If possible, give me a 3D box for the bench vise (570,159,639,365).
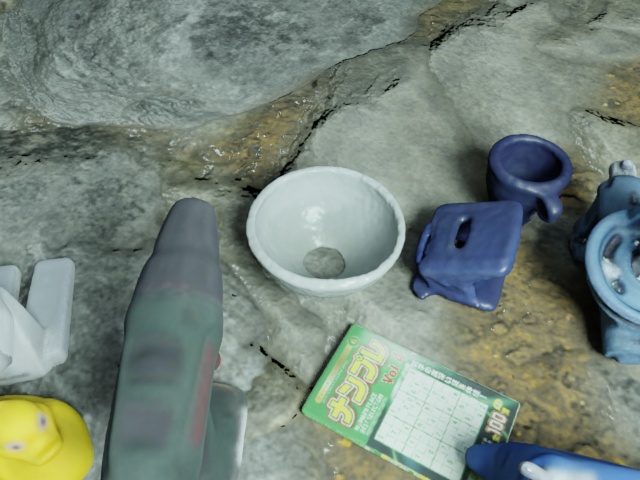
[{"bbox_3d":[0.305,-0.015,0.548,0.121,0.220,0.207,-7,52,-7],"label":"bench vise"}]

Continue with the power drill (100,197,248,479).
[{"bbox_3d":[-0.104,0.113,0.444,0.075,0.208,0.229,2,52,0],"label":"power drill"}]

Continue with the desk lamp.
[{"bbox_3d":[-0.302,0.048,0.487,0.118,0.214,0.203,-8,52,-7],"label":"desk lamp"}]

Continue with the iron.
[{"bbox_3d":[0.244,0.206,0.422,0.258,0.141,0.118,7,52,4],"label":"iron"}]

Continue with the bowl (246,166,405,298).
[{"bbox_3d":[0.006,0.002,0.620,0.167,0.075,0.167,1,52,-1],"label":"bowl"}]

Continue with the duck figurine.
[{"bbox_3d":[-0.247,0.161,0.480,0.104,0.086,0.078,30,57,20],"label":"duck figurine"}]

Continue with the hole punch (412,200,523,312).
[{"bbox_3d":[0.155,0.008,0.608,0.101,0.091,0.109,16,53,11],"label":"hole punch"}]

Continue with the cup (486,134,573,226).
[{"bbox_3d":[0.234,-0.049,0.654,0.092,0.095,0.117,-9,52,-8],"label":"cup"}]
